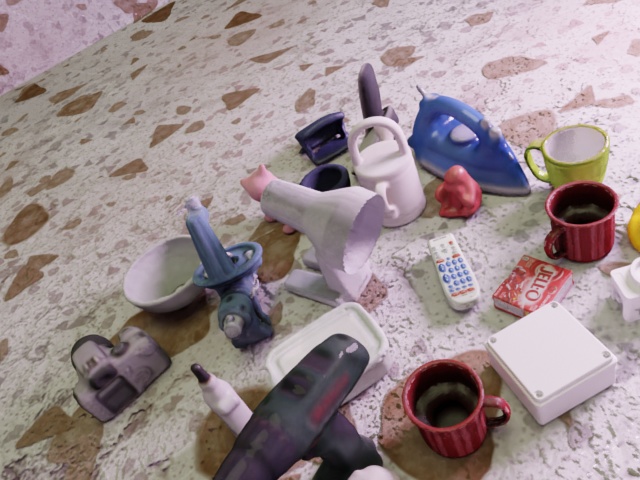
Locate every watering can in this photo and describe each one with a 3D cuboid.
[{"bbox_3d":[0.106,-0.128,0.961,0.101,0.194,0.172,-23,40,3],"label":"watering can"}]

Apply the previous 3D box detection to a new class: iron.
[{"bbox_3d":[0.253,-0.179,0.981,0.119,0.142,0.257,-37,41,-12],"label":"iron"}]

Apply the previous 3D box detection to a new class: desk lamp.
[{"bbox_3d":[0.008,0.003,0.857,0.202,0.214,0.118,12,53,36],"label":"desk lamp"}]

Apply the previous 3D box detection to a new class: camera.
[{"bbox_3d":[-0.342,0.191,0.923,0.143,0.101,0.136,-43,43,-19],"label":"camera"}]

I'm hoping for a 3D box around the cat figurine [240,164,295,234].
[{"bbox_3d":[-0.088,-0.087,1.077,0.067,0.118,0.127,-43,43,-19],"label":"cat figurine"}]

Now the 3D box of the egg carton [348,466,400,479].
[{"bbox_3d":[0.050,0.319,0.609,0.107,0.070,0.150,21,58,41],"label":"egg carton"}]

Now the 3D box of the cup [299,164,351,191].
[{"bbox_3d":[0.008,-0.070,1.027,0.117,0.095,0.091,-19,41,8],"label":"cup"}]

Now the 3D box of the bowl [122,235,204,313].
[{"bbox_3d":[-0.262,0.073,1.029,0.167,0.075,0.167,-14,42,13],"label":"bowl"}]

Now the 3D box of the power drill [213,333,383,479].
[{"bbox_3d":[-0.007,0.228,0.628,0.075,0.209,0.230,11,52,35],"label":"power drill"}]

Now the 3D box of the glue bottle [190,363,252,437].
[{"bbox_3d":[-0.119,0.210,0.733,0.037,0.173,0.077,-44,43,-20],"label":"glue bottle"}]

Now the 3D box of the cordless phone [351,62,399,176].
[{"bbox_3d":[0.090,-0.224,1.079,0.094,0.185,0.147,-4,45,24],"label":"cordless phone"}]

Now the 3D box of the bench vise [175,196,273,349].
[{"bbox_3d":[-0.138,0.045,0.882,0.121,0.220,0.206,-33,41,-8],"label":"bench vise"}]

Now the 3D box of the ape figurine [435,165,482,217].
[{"bbox_3d":[0.224,-0.082,0.931,0.076,0.092,0.077,-28,40,-3],"label":"ape figurine"}]

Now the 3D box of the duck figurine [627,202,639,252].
[{"bbox_3d":[0.455,-0.034,0.766,0.077,0.086,0.104,-7,44,21],"label":"duck figurine"}]

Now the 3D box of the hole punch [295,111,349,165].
[{"bbox_3d":[0.001,-0.226,1.200,0.109,0.091,0.100,-31,41,-7],"label":"hole punch"}]
